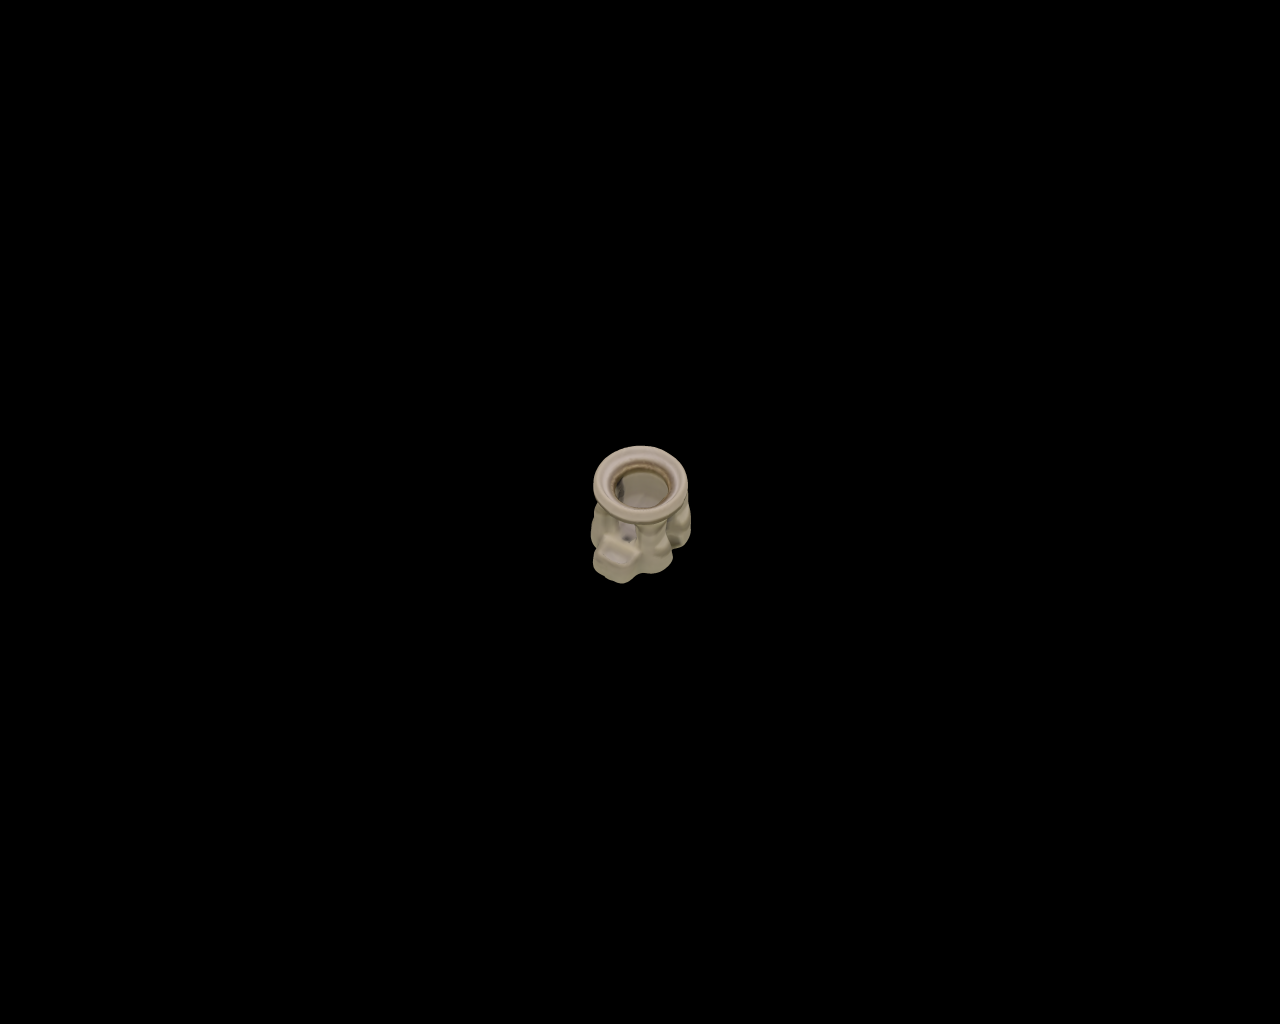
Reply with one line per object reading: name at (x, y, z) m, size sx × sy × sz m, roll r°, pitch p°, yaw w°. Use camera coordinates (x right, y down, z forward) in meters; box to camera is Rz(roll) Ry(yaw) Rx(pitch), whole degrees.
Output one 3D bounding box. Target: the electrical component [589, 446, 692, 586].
electrical component at (0.001, -0.003, 0.650) m, size 0.058 × 0.078 × 0.056 m, roll 25°, pitch -36°, yaw 20°
